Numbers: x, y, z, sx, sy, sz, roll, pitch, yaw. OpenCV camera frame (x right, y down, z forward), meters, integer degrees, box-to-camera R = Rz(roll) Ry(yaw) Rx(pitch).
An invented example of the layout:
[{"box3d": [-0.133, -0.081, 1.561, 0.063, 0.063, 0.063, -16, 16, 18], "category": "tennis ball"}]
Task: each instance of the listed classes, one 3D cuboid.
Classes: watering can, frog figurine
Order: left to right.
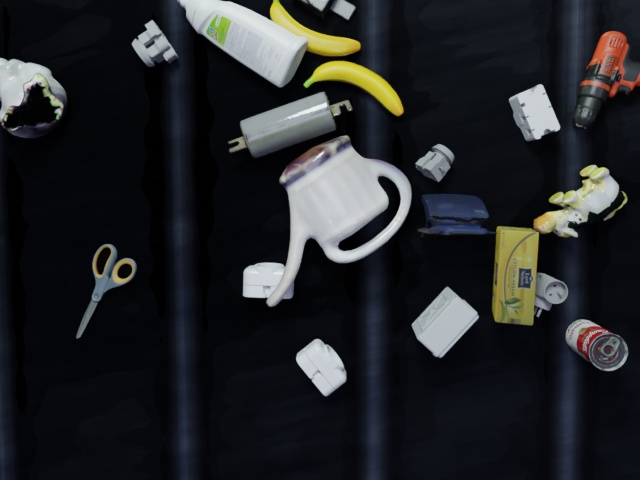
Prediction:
[{"box3d": [-0.566, -0.273, 0.983, 0.161, 0.136, 0.122, 33, 17, 35], "category": "frog figurine"}, {"box3d": [0.003, -0.048, 0.951, 0.349, 0.224, 0.104, -34, 2, -7], "category": "watering can"}]
